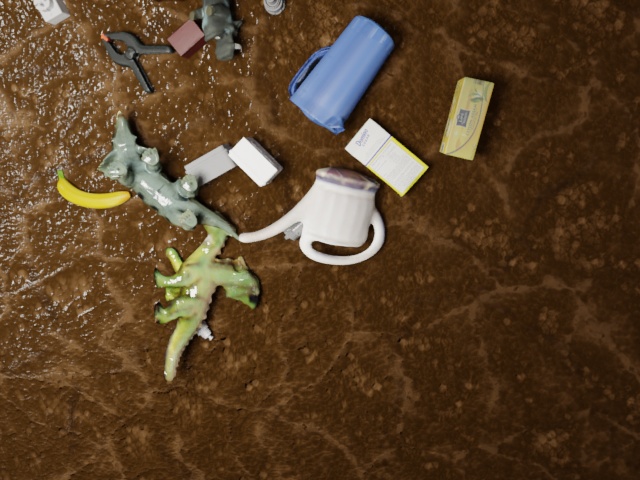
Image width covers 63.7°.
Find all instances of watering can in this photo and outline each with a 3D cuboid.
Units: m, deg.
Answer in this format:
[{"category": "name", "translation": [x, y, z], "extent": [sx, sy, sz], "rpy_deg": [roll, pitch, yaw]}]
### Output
[{"category": "watering can", "translation": [0.004, -0.059, 1.169], "extent": [0.347, 0.105, 0.223], "rpy_deg": [10, 98, -23]}]

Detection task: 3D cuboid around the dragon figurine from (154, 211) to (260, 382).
[{"category": "dragon figurine", "translation": [-0.268, 0.133, 1.255], "extent": [0.243, 0.122, 0.409], "rpy_deg": [-2, 94, -4]}]
